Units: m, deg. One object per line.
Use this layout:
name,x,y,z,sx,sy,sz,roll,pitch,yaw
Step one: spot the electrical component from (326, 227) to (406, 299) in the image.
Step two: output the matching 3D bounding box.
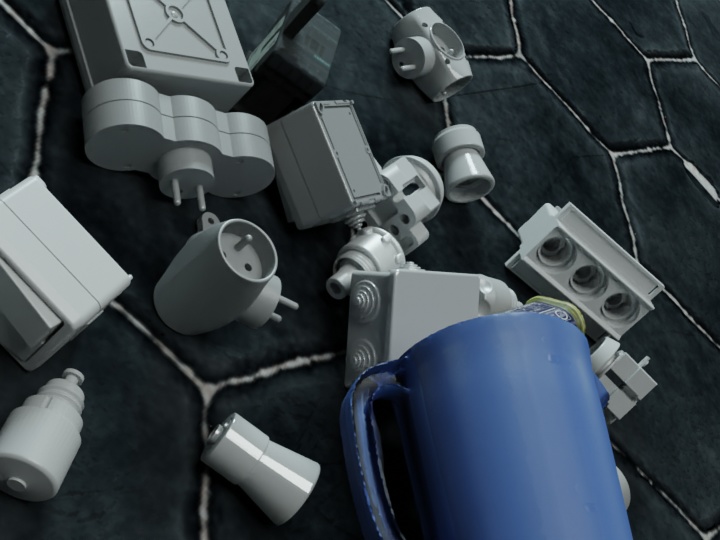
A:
electrical component,0.000,0.000,0.788,0.048,0.048,0.062,53,46,0

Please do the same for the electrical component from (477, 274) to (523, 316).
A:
electrical component,0.107,0.029,0.871,0.062,0.043,0.043,15,53,-39

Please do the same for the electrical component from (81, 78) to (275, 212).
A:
electrical component,-0.118,-0.072,0.719,0.138,0.052,0.073,12,54,-39

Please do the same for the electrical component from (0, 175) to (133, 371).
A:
electrical component,-0.188,-0.001,0.592,0.096,0.062,0.061,48,40,-6

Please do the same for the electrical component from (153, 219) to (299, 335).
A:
electrical component,-0.077,0.012,0.678,0.079,0.077,0.044,27,46,-29

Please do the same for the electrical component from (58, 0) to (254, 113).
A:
electrical component,-0.144,-0.164,0.757,0.109,0.056,0.108,0,63,-44

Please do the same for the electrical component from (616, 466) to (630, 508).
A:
electrical component,0.170,0.175,0.818,0.047,0.055,0.055,-25,81,-46

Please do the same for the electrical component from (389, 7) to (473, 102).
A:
electrical component,0.056,-0.195,0.983,0.079,0.044,0.077,-21,78,-49

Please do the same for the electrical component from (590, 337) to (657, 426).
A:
electrical component,0.217,0.091,0.924,0.055,0.066,0.048,46,5,4

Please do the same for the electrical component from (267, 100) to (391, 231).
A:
electrical component,-0.026,-0.071,0.795,0.062,0.061,0.096,-19,87,-62

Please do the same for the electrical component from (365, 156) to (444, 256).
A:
electrical component,0.030,-0.057,0.848,0.078,0.058,0.057,53,42,-1

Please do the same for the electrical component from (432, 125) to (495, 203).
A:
electrical component,0.090,-0.093,0.941,0.045,0.045,0.055,10,55,-40

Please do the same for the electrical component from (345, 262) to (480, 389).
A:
electrical component,0.036,0.044,0.761,0.100,0.048,0.099,4,90,-43

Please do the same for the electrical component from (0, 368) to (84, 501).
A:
electrical component,-0.166,0.085,0.567,0.040,0.040,0.078,37,42,-19

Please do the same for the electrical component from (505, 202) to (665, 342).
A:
electrical component,0.199,-0.001,0.964,0.121,0.078,0.063,38,20,-17

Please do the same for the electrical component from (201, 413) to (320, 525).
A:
electrical component,-0.062,0.116,0.646,0.065,0.044,0.044,38,42,-10
